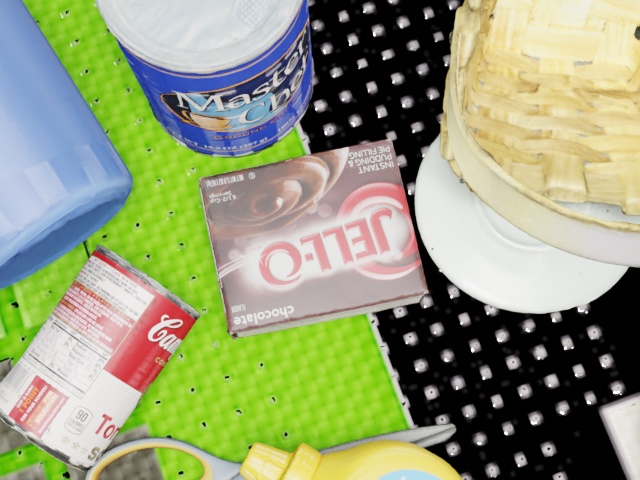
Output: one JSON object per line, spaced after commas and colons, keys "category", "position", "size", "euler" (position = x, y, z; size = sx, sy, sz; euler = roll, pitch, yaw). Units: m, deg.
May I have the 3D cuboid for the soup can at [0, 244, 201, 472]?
{"category": "soup can", "position": [-0.120, 0.062, 0.569], "size": [0.068, 0.068, 0.102], "euler": [33, 81, 9]}

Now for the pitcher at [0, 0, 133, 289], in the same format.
{"category": "pitcher", "position": [-0.216, -0.091, 0.576], "size": [0.145, 0.149, 0.243], "euler": [-35, 89, -10]}

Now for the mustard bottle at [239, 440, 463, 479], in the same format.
{"category": "mustard bottle", "position": [0.046, 0.157, 0.537], "size": [0.191, 0.058, 0.096], "euler": [30, 85, 2]}

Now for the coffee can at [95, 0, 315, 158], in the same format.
{"category": "coffee can", "position": [-0.056, -0.113, 0.570], "size": [0.103, 0.140, 0.103], "euler": [0, 77, 1]}

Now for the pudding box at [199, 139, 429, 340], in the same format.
{"category": "pudding box", "position": [-0.004, 0.001, 0.594], "size": [0.113, 0.039, 0.090], "euler": [-12, 77, -1]}

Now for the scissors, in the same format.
{"category": "scissors", "position": [-0.027, 0.146, 0.574], "size": [0.202, 0.016, 0.096], "euler": [0, 79, 2]}
